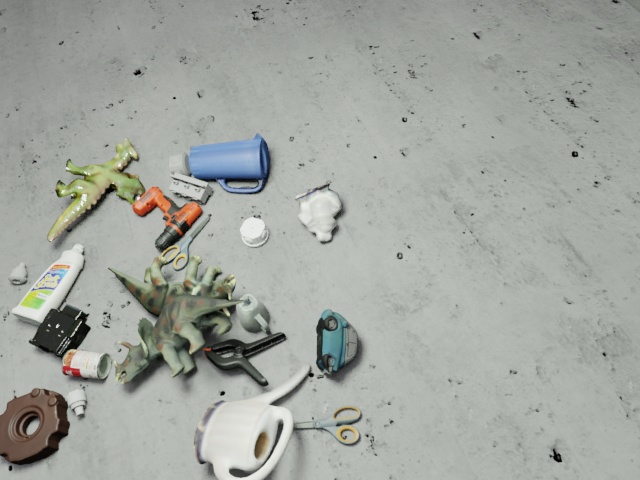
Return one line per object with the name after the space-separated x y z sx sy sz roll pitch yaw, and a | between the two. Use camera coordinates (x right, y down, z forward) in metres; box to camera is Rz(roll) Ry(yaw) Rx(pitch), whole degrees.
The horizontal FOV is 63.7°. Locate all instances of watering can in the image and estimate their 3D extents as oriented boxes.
-0.159 0.423 1.219 0.224 0.102 0.355 -2 32 22 | watering can

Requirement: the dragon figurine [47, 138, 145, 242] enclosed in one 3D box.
-0.690 -0.160 1.648 0.243 0.119 0.419 4 60 -1 | dragon figurine

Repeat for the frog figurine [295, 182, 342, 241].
0.005 -0.077 1.538 0.138 0.122 0.159 -23 95 -18 | frog figurine
